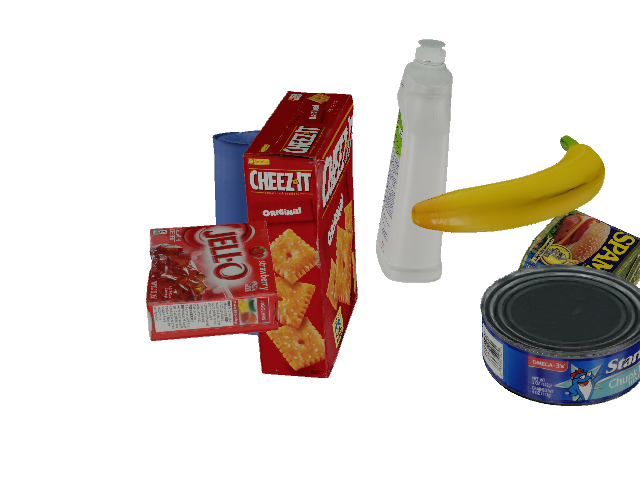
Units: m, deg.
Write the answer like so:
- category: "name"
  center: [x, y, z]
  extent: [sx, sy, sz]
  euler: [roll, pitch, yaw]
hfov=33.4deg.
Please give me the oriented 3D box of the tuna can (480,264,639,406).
- category: "tuna can"
  center: [0.126, 0.048, 0.549]
  extent: [0.086, 0.034, 0.086]
  euler: [-4, 28, 2]

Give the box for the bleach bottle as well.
- category: "bleach bottle"
  center: [0.106, -0.087, 1.143]
  extent: [0.068, 0.251, 0.102]
  euler: [1, 26, -8]

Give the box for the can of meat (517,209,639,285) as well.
- category: "can of meat"
  center: [0.238, 0.022, 0.968]
  extent: [0.084, 0.057, 0.101]
  euler: [27, 47, 28]

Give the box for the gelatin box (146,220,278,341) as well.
- category: "gelatin box"
  center: [-0.064, 0.021, 0.629]
  extent: [0.073, 0.030, 0.089]
  euler: [-4, 29, -4]

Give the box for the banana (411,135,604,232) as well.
- category: "banana"
  center: [0.155, -0.036, 0.795]
  extent: [0.197, 0.037, 0.070]
  euler: [-22, 23, -38]

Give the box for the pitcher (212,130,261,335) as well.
- category: "pitcher"
  center: [-0.068, -0.010, 1.299]
  extent: [0.145, 0.243, 0.148]
  euler: [12, 16, 39]

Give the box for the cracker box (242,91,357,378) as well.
- category: "cracker box"
  center: [-0.011, -0.009, 0.970]
  extent: [0.072, 0.214, 0.164]
  euler: [3, 27, 11]
